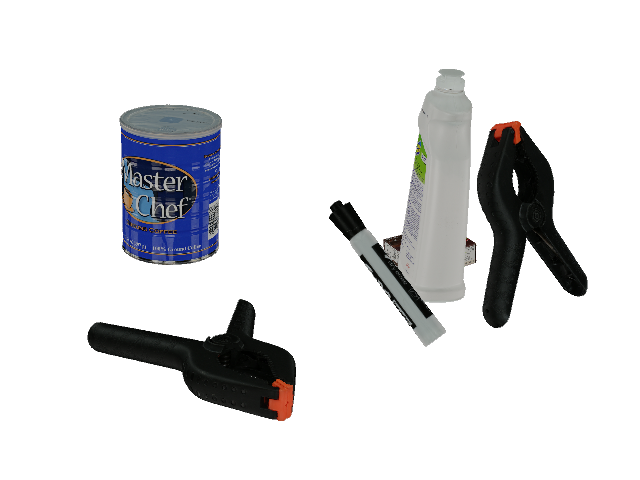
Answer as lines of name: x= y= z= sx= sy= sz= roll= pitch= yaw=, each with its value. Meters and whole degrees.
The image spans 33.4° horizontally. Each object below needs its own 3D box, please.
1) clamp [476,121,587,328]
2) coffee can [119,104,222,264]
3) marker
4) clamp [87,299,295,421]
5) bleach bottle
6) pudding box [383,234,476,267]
clamp: x=0.166 y=-0.012 z=0.906 sx=0.120 sy=0.171 sz=0.039 roll=-27 pitch=11 yaw=-39
coffee can: x=-0.154 y=-0.059 z=1.101 sx=0.103 sy=0.140 sz=0.103 roll=3 pitch=23 yaw=-1
marker: x=0.046 y=0.022 z=0.758 sx=0.020 sy=0.121 sz=0.020 roll=-36 pitch=-8 yaw=-6
clamp: x=-0.078 y=0.097 z=0.911 sx=0.164 sy=0.036 sz=0.210 roll=-12 pitch=22 yaw=-40
bleach bottle: x=0.134 y=-0.064 z=1.192 sx=0.068 sy=0.251 sz=0.102 roll=-1 pitch=24 yaw=-12
pudding box: x=0.164 y=0.016 z=1.601 sx=0.113 sy=0.039 sz=0.090 roll=-17 pitch=26 yaw=-20
